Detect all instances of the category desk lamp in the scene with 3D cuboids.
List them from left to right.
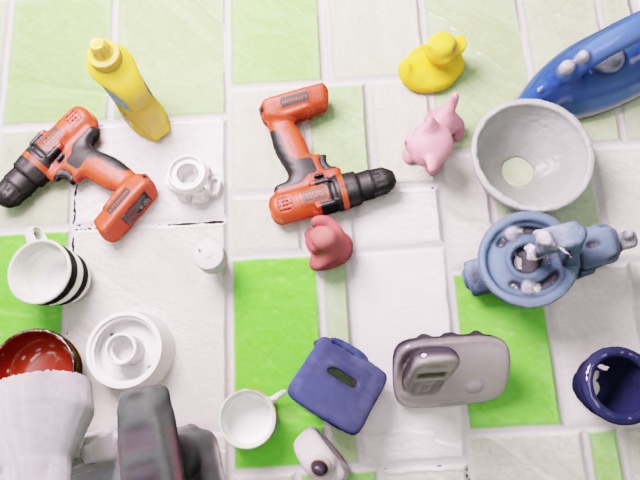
[{"bbox_3d":[-0.287,0.256,0.647,0.118,0.213,0.203,-18,76,-3],"label":"desk lamp"}]

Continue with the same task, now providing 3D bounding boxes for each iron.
[{"bbox_3d":[0.396,-0.253,0.806,0.258,0.141,0.118,-27,76,-6],"label":"iron"}]

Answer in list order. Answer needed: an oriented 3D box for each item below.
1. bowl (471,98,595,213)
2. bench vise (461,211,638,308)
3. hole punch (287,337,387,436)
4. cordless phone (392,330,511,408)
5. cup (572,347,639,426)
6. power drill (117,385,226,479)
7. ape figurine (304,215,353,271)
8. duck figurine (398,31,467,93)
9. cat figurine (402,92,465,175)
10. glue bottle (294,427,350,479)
[{"bbox_3d":[0.289,-0.108,0.804,0.167,0.075,0.167,0,75,1],"label":"bowl"},{"bbox_3d":[0.290,0.001,0.701,0.207,0.220,0.121,-30,77,-6],"label":"bench vise"},{"bbox_3d":[0.022,0.181,0.725,0.108,0.091,0.101,29,78,8],"label":"hole punch"},{"bbox_3d":[0.163,0.152,0.682,0.147,0.185,0.094,-7,75,-1],"label":"cordless phone"},{"bbox_3d":[0.368,0.175,0.720,0.118,0.095,0.091,-32,77,-7],"label":"cup"},{"bbox_3d":[-0.163,0.279,0.642,0.075,0.208,0.229,-17,76,-3],"label":"power drill"},{"bbox_3d":[0.007,0.003,0.771,0.076,0.092,0.078,22,77,7],"label":"ape figurine"},{"bbox_3d":[0.168,-0.269,0.842,0.104,0.086,0.077,-19,76,-4],"label":"duck figurine"},{"bbox_3d":[0.160,-0.146,0.794,0.067,0.118,0.128,29,78,8],"label":"cat figurine"},{"bbox_3d":[0.002,0.258,0.663,0.078,0.173,0.037,43,80,11],"label":"glue bottle"}]
